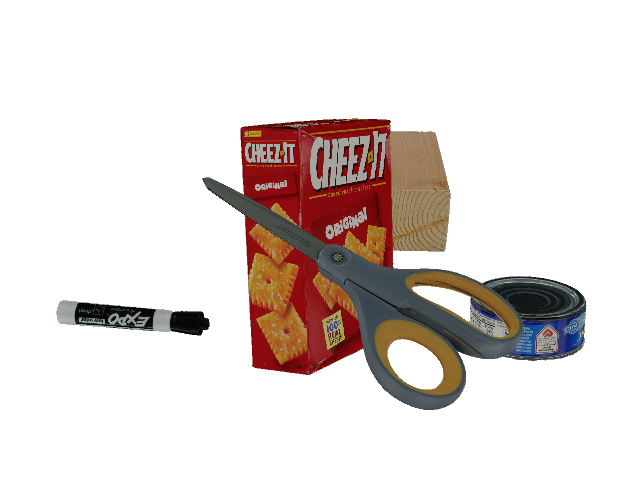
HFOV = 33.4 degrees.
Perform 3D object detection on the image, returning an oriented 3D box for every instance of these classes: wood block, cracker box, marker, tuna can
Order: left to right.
[{"bbox_3d":[-0.146,0.060,0.833,0.121,0.020,0.020,4,1,11],"label":"marker"},{"bbox_3d":[0.004,-0.001,0.975,0.072,0.214,0.163,4,10,31],"label":"cracker box"},{"bbox_3d":[0.122,-0.072,1.471,0.091,0.090,0.206,1,28,0],"label":"wood block"},{"bbox_3d":[0.154,0.056,0.794,0.086,0.034,0.086,0,19,0],"label":"tuna can"}]

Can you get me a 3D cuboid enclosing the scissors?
[{"bbox_3d":[0.009,0.029,0.579,0.202,0.096,0.016,20,-40,10],"label":"scissors"}]
